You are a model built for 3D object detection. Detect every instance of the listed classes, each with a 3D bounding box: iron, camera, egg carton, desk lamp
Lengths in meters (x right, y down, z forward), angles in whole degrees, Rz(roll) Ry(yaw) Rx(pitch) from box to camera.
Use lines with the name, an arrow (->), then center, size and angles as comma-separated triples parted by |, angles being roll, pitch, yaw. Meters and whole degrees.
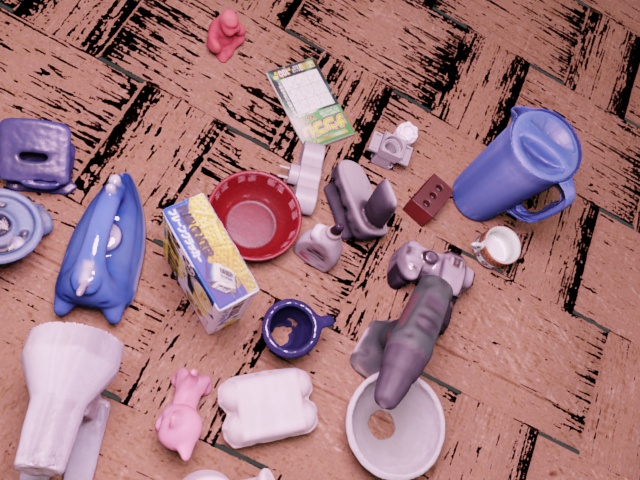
iron -> -0.326, -0.012, 0.868 | 0.119, 0.141, 0.258 | 11, 70, -11
camera -> 0.191, 0.087, 0.999 | 0.143, 0.100, 0.137 | 22, 68, -7
egg carton -> -0.081, 0.257, 0.887 | 0.150, 0.069, 0.107 | -7, 75, -17
desk lamp -> -0.333, 0.223, 0.751 | 0.118, 0.213, 0.203 | 10, 70, -12

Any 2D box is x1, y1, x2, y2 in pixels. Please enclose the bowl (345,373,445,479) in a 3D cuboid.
bowl -> 0.112, 0.297, 0.923 | 0.168, 0.074, 0.167 | 5, 71, -14

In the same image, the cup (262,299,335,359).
cup -> -0.041, 0.145, 0.920 | 0.118, 0.095, 0.091 | -10, 75, -18

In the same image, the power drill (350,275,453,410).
power drill -> 0.121, 0.166, 0.896 | 0.075, 0.208, 0.230 | 33, 67, -2

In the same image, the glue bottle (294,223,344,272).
glue bottle -> 0.009, 0.003, 0.937 | 0.078, 0.173, 0.037 | 31, 67, -3

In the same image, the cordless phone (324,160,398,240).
cordless phone -> 0.083, -0.085, 0.979 | 0.094, 0.185, 0.147 | -20, 78, -20

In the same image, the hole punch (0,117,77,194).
hole punch -> -0.443, -0.131, 0.902 | 0.109, 0.091, 0.101 | 3, 72, -14

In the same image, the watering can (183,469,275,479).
watering can -> -0.144, 0.362, 0.768 | 0.101, 0.194, 0.173 | 44, 67, 2

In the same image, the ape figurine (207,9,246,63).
ape figurine -> -0.172, -0.388, 1.058 | 0.078, 0.092, 0.076 | -16, 77, -19

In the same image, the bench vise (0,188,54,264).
bench vise -> -0.472, 0.002, 0.781 | 0.121, 0.219, 0.208 | 33, 67, -2

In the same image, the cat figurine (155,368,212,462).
cat figurine -> -0.198, 0.249, 0.831 | 0.067, 0.117, 0.128 | 16, 69, -9
